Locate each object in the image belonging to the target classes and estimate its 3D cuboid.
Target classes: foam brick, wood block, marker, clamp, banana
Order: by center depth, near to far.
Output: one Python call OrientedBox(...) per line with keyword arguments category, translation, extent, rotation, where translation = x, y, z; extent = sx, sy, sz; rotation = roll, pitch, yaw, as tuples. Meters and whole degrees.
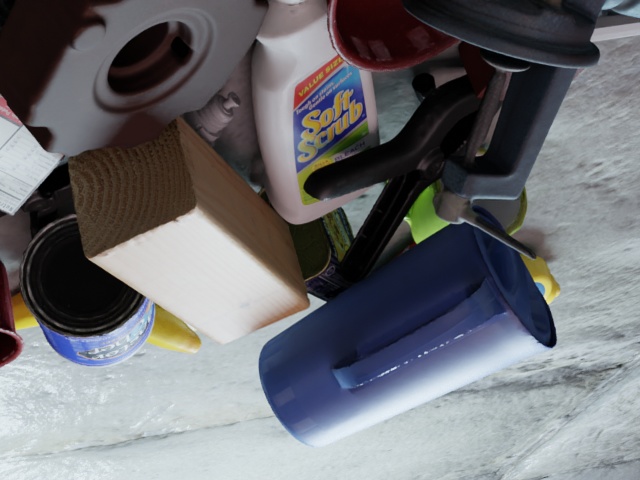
OrientedBox(category="clamp", translation=(-0.231, -0.038, 0.818), extent=(0.120, 0.039, 0.172), rotation=(-11, 155, -46))
OrientedBox(category="wood block", translation=(-0.094, -0.002, 0.821), extent=(0.091, 0.090, 0.206), rotation=(-24, 151, 12))
OrientedBox(category="foam brick", translation=(0.158, -0.144, 0.834), extent=(0.078, 0.051, 0.053), rotation=(0, 150, -29))
OrientedBox(category="clamp", translation=(0.073, -0.068, 0.847), extent=(0.210, 0.036, 0.164), rotation=(-46, 154, -4))
OrientedBox(category="marker", translation=(0.097, -0.105, 0.906), extent=(0.020, 0.020, 0.121), rotation=(-20, 152, 6))
OrientedBox(category="banana", translation=(-0.209, 0.072, 0.998), extent=(0.198, 0.037, 0.070), rotation=(5, 144, 1))

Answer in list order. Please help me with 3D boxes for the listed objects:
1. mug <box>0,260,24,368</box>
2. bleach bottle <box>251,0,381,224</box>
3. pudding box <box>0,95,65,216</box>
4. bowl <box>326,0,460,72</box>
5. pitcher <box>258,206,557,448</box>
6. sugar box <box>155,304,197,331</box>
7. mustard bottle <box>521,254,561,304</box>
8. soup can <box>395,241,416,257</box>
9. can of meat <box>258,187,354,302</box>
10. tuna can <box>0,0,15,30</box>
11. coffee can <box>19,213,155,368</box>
OrientedBox(category="mug", translation=(-0.302, 0.055, 0.908), extent=(0.093, 0.081, 0.117), rotation=(-3, 149, -26))
OrientedBox(category="bleach bottle", translation=(-0.012, -0.110, 0.784), extent=(0.102, 0.068, 0.251), rotation=(-27, 151, -6))
OrientedBox(category="pudding box", translation=(-0.211, -0.079, 0.723), extent=(0.113, 0.039, 0.090), rotation=(-45, 147, 8))
OrientedBox(category="bowl", translation=(0.060, -0.185, 0.673), extent=(0.162, 0.055, 0.162), rotation=(-27, 151, -17))
OrientedBox(category="pitcher", translation=(0.066, 0.085, 0.910), extent=(0.243, 0.145, 0.149), rotation=(-31, 135, 21))
OrientedBox(category="sugar box", translation=(-0.114, 0.028, 1.005), extent=(0.093, 0.048, 0.176), rotation=(-9, 148, -13))
OrientedBox(category="mustard bottle", translation=(0.205, 0.050, 1.209), extent=(0.191, 0.058, 0.096), rotation=(6, 146, -38))
OrientedBox(category="soup can", translation=(0.096, 0.047, 1.133), extent=(0.068, 0.068, 0.102), rotation=(8, 144, -39))
OrientedBox(category="can of meat", translation=(-0.006, 0.001, 0.956), extent=(0.057, 0.102, 0.083), rotation=(-28, 153, 19))
OrientedBox(category="tuna can", translation=(-0.178, -0.155, 0.643), extent=(0.086, 0.034, 0.086), rotation=(-14, 153, -7))
OrientedBox(category="coffee can", translation=(-0.192, 0.046, 0.898), extent=(0.102, 0.103, 0.140), rotation=(-12, 166, -11))
